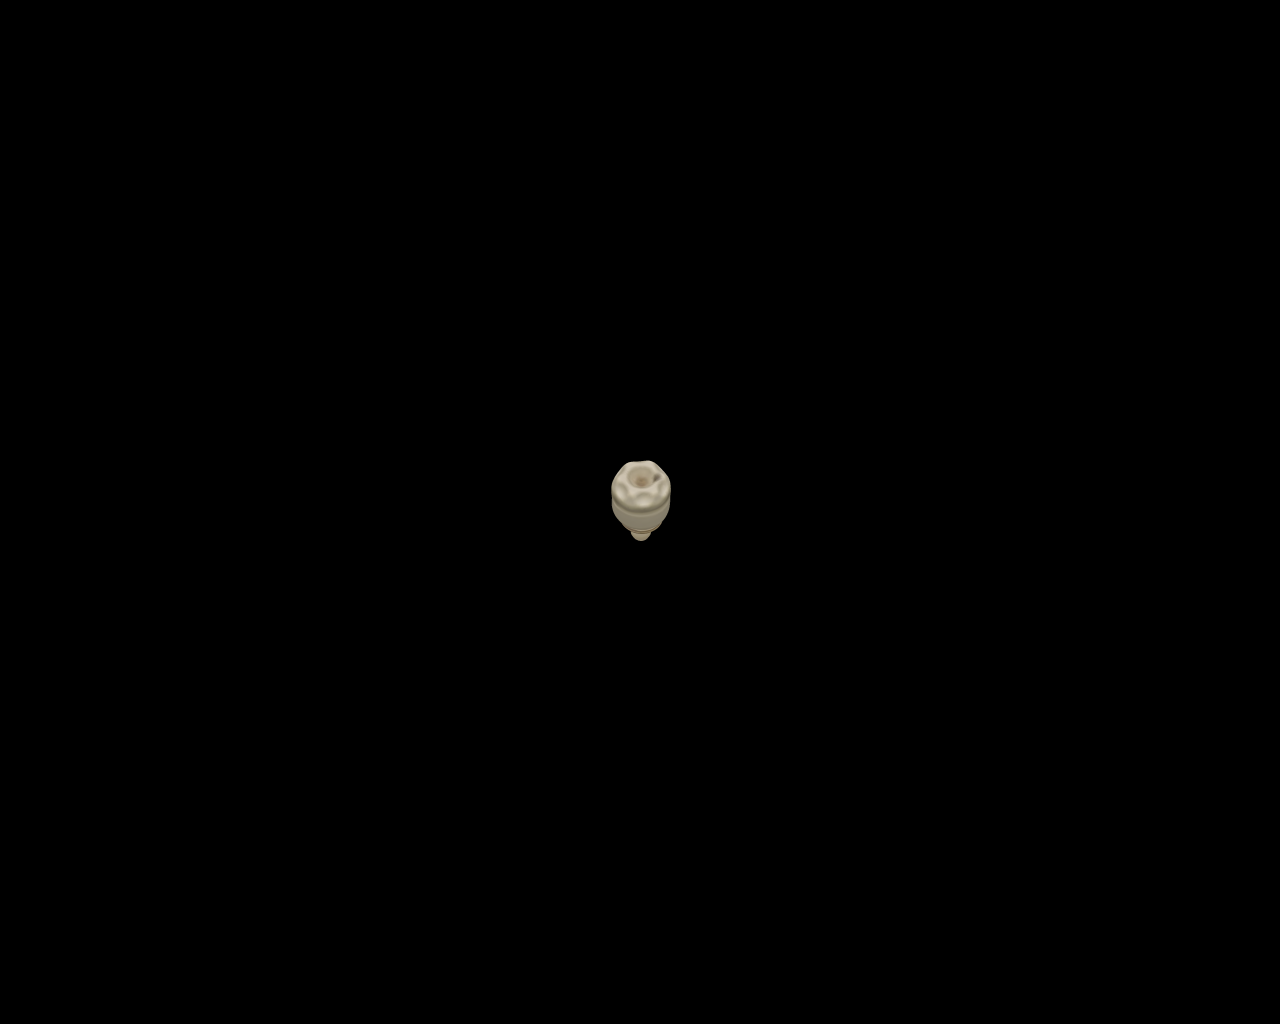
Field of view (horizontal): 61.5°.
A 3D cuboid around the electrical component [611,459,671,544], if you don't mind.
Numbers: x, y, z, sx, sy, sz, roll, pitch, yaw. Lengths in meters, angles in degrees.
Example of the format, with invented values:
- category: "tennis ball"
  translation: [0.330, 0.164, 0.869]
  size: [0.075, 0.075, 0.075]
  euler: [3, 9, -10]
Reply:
- category: "electrical component"
  translation: [0.001, -0.003, 0.650]
  size: [0.035, 0.035, 0.061]
  euler: [0, -37, 0]
